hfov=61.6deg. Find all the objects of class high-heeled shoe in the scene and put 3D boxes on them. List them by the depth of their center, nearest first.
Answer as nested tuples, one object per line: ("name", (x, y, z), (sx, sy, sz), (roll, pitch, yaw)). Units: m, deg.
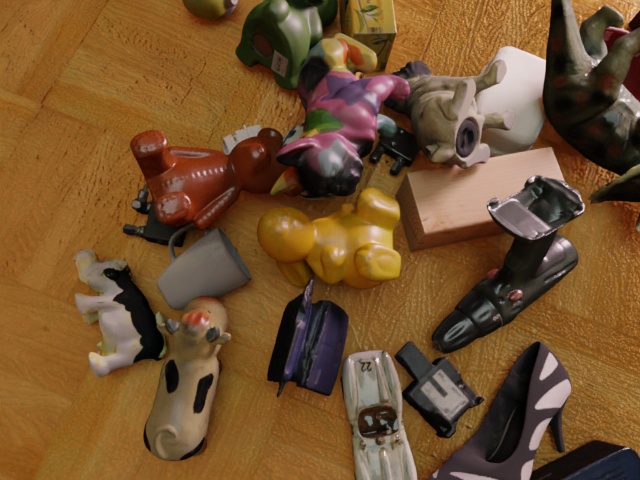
("high-heeled shoe", (0.212, 0.223, 0.660), (0.249, 0.086, 0.145), (-13, 87, -22))

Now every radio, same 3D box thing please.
("radio", (0.292, 0.348, 0.641), (0.230, 0.073, 0.131), (-22, 77, -8))

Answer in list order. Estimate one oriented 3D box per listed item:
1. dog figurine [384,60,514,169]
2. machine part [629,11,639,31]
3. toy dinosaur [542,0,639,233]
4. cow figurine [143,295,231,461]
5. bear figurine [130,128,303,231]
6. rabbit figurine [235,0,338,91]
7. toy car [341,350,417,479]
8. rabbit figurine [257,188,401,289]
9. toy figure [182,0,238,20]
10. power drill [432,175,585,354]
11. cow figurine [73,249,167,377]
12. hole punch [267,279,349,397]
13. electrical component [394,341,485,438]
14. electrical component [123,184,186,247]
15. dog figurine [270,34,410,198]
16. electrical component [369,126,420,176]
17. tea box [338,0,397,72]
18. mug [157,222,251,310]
("dog figurine", (0.142, -0.172, 0.741), (0.191, 0.121, 0.172), (17, 42, 43))
("machine part", (0.587, -0.317, 0.867), (0.179, 0.056, 0.179), (1, 74, -4))
("toy dinosaur", (0.392, -0.179, 0.739), (0.192, 0.131, 0.405), (-44, 84, 21))
("cow figurine", (-0.158, 0.161, 0.643), (0.085, 0.127, 0.195), (13, 75, -3))
("bear figurine", (-0.120, -0.087, 0.683), (0.196, 0.132, 0.120), (-18, 82, -11))
("rabbit figurine", (-0.037, -0.341, 0.803), (0.121, 0.159, 0.170), (30, 58, 16))
("toy car", (0.072, 0.239, 0.668), (0.073, 0.056, 0.201), (-7, 73, -6))
("rabbit figurine", (-0.001, -0.002, 0.686), (0.173, 0.162, 0.122), (9, 73, -23))
("toy figure", (-0.175, -0.432, 0.846), (0.089, 0.082, 0.180), (-9, 79, 8))
("power drill", (0.238, 0.034, 0.668), (0.232, 0.207, 0.086), (-28, 46, -17))
("cow figurine", (-0.258, 0.083, 0.691), (0.098, 0.068, 0.167), (-15, 78, -14))
("hole punch", (-0.007, 0.133, 0.670), (0.092, 0.116, 0.142), (20, 73, -6))
("electrical component", (0.142, 0.187, 0.692), (0.119, 0.047, 0.075), (44, 76, 10))
("electrical component", (-0.213, -0.034, 0.741), (0.102, 0.045, 0.078), (16, 72, 1))
("dog figurine", (0.002, -0.148, 0.676), (0.192, 0.108, 0.219), (43, 59, 12))
("electrical component", (0.118, -0.143, 0.804), (0.063, 0.021, 0.094), (33, 75, 7))
("tea box", (0.069, -0.357, 0.828), (0.068, 0.098, 0.169), (-2, 72, -4))
("mug", (-0.162, 0.036, 0.704), (0.107, 0.081, 0.109), (-34, 87, -4))
